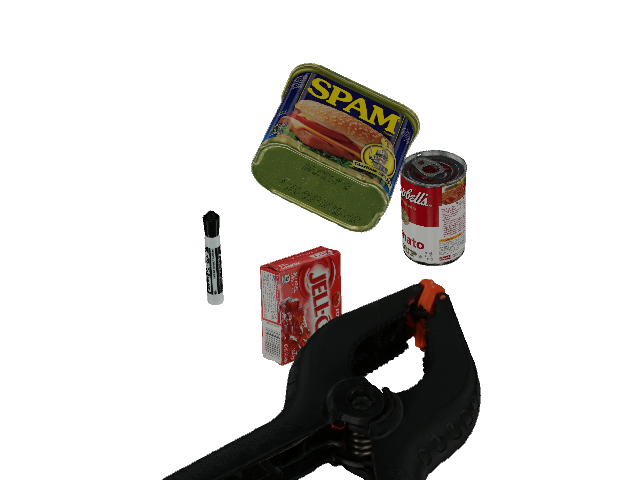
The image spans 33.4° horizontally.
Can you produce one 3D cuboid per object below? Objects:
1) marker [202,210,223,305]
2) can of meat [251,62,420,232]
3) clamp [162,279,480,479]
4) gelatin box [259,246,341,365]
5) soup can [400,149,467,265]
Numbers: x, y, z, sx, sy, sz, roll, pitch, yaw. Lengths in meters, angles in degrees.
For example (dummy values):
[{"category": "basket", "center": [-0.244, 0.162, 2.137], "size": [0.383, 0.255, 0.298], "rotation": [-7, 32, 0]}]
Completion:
[{"category": "marker", "center": [-0.121, 0.020, 1.209], "size": [0.020, 0.121, 0.020], "rotation": [0, 33, 0]}, {"category": "can of meat", "center": [0.010, -0.064, 0.749], "size": [0.102, 0.084, 0.058], "rotation": [25, -40, -4]}, {"category": "clamp", "center": [0.022, 0.082, 0.416], "size": [0.120, 0.039, 0.171], "rotation": [28, 50, 21]}, {"category": "gelatin box", "center": [-0.016, 0.056, 0.934], "size": [0.073, 0.089, 0.030], "rotation": [-17, 24, -40]}, {"category": "soup can", "center": [0.117, -0.033, 1.106], "size": [0.068, 0.102, 0.068], "rotation": [-3, 35, 2]}]
